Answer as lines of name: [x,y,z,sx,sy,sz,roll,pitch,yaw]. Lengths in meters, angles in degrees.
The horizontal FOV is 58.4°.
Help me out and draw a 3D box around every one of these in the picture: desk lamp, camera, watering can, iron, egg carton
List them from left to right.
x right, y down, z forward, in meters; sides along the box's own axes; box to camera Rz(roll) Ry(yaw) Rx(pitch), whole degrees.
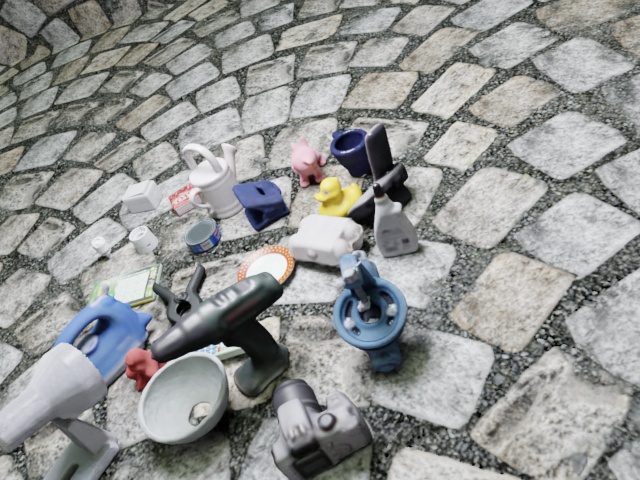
desk lamp: [-0.432,0.308,0.958,0.117,0.214,0.203,8,52,33]
iron: [-0.461,0.213,1.125,0.118,0.142,0.259,14,55,37]
watering can: [-0.256,-0.157,1.360,0.100,0.195,0.173,-7,45,21]
camera: [-0.015,0.268,0.873,0.143,0.101,0.136,-28,41,-1]
egg carton: [0.011,0.004,1.156,0.149,0.070,0.107,8,51,33]

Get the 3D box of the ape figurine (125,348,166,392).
ape figurine: [-0.331,0.236,1.073,0.077,0.092,0.076,19,58,39]

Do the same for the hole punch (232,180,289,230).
hole punch: [-0.137,-0.096,1.317,0.101,0.091,0.108,-31,41,-6]

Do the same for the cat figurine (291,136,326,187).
cat figurine: [-0.034,-0.192,1.343,0.067,0.118,0.127,-15,42,13]

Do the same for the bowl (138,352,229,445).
bowl: [-0.221,0.282,0.984,0.167,0.075,0.167,-14,43,14]

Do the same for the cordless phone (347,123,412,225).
cordless phone: [0.104,-0.133,1.161,0.093,0.185,0.148,21,60,40]

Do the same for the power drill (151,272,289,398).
power drill: [-0.142,0.168,0.958,0.230,0.209,0.075,-42,44,-17]

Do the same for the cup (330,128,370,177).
cup: [0.071,-0.197,1.312,0.092,0.095,0.117,-36,42,-11]

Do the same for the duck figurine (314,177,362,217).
duck figurine: [0.036,-0.099,1.237,0.104,0.086,0.077,-29,41,-3]

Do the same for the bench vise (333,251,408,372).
bench vise: [0.060,0.085,0.933,0.121,0.220,0.206,-30,41,-4]

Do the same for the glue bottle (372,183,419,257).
glue bottle: [0.128,-0.040,1.062,0.078,0.174,0.037,-10,44,18]
